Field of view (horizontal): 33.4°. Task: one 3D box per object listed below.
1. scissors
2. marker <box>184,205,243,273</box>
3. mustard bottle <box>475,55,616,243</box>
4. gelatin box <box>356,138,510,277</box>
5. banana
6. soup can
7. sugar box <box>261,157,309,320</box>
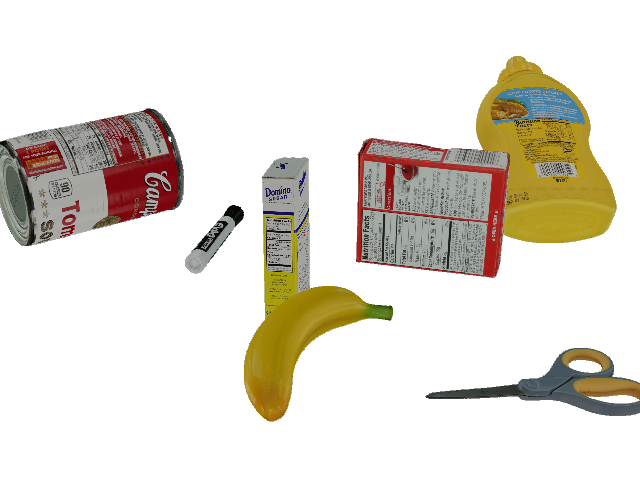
[{"bbox_3d":[0.187,0.120,0.937,0.201,0.016,0.096,7,28,-4],"label":"scissors"},{"bbox_3d":[-0.101,-0.004,1.038,0.020,0.020,0.121,0,26,17],"label":"marker"},{"bbox_3d":[0.183,-0.087,0.909,0.096,0.191,0.058,-1,-38,-4],"label":"mustard bottle"},{"bbox_3d":[0.067,-0.020,0.646,0.089,0.073,0.030,7,29,12],"label":"gelatin box"},{"bbox_3d":[-0.014,0.074,0.802,0.070,0.037,0.197,11,25,26],"label":"banana"},{"bbox_3d":[-0.146,-0.041,0.672,0.102,0.068,0.069,-17,8,-29],"label":"soup can"},{"bbox_3d":[-0.040,-0.002,1.251,0.048,0.176,0.093,0,18,9],"label":"sugar box"}]
